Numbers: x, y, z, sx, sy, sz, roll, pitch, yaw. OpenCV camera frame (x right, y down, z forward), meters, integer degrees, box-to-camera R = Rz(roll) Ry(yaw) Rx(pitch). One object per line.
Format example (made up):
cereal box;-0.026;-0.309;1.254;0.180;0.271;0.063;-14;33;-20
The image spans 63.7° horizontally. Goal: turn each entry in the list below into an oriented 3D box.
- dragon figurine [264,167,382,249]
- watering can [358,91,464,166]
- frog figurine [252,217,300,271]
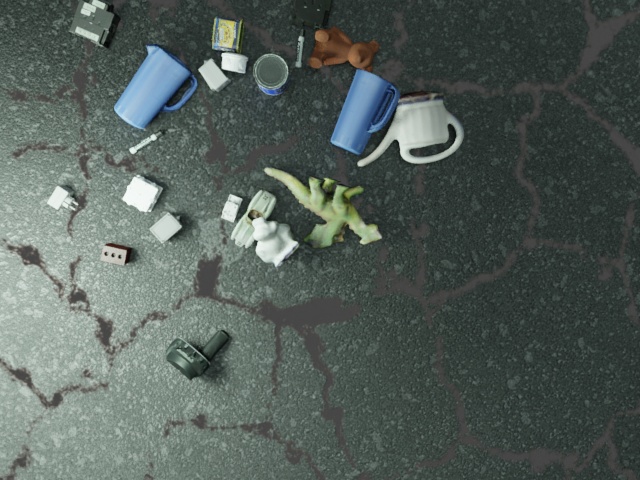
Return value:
dragon figurine;0.005;-0.083;1.648;0.410;0.123;0.240;13;105;5
watering can;0.279;-0.347;1.617;0.348;0.104;0.223;-9;96;-2
frog figurine;-0.157;-0.004;1.633;0.159;0.125;0.136;44;111;-8
